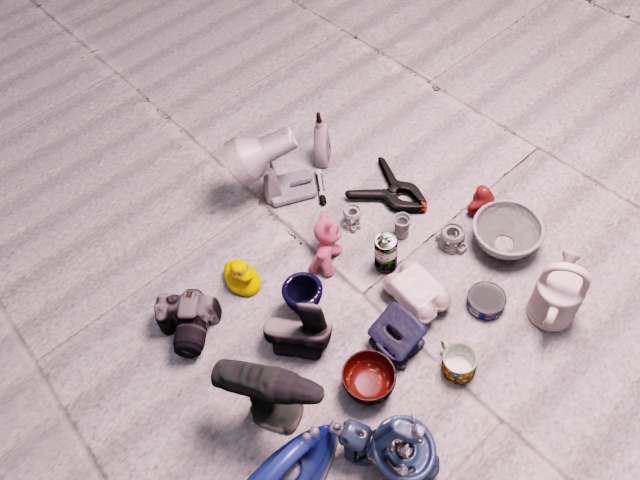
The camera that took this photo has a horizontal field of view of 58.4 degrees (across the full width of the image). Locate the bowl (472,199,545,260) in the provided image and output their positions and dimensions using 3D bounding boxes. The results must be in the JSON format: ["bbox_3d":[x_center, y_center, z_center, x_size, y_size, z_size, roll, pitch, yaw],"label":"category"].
[{"bbox_3d":[0.443,-0.012,1.363,0.167,0.075,0.167,-3,54,4],"label":"bowl"}]

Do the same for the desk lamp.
[{"bbox_3d":[-0.125,-0.190,1.463,0.203,0.214,0.117,-15,54,-5],"label":"desk lamp"}]

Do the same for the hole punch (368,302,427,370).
[{"bbox_3d":[0.165,0.205,1.226,0.101,0.091,0.108,-38,59,-20],"label":"hole punch"}]

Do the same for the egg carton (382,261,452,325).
[{"bbox_3d":[0.220,0.118,1.296,0.107,0.069,0.150,-36,59,-19],"label":"egg carton"}]

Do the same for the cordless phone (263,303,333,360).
[{"bbox_3d":[-0.052,0.172,1.213,0.147,0.185,0.094,2,55,7],"label":"cordless phone"}]

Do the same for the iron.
[{"bbox_3d":[-0.057,0.420,1.062,0.118,0.142,0.259,34,64,26],"label":"iron"}]

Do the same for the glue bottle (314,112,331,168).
[{"bbox_3d":[0.004,-0.276,1.537,0.037,0.173,0.078,5,55,10],"label":"glue bottle"}]

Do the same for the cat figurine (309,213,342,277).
[{"bbox_3d":[0.013,0.005,1.368,0.067,0.118,0.128,10,56,13],"label":"cat figurine"}]

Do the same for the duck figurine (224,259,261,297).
[{"bbox_3d":[-0.190,0.077,1.357,0.078,0.086,0.104,-41,60,-21],"label":"duck figurine"}]

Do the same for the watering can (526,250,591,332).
[{"bbox_3d":[0.503,0.099,1.203,0.101,0.194,0.173,1,54,7],"label":"watering can"}]

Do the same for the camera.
[{"bbox_3d":[-0.304,0.186,1.280,0.143,0.101,0.137,-1,54,5],"label":"camera"}]

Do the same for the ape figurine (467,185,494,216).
[{"bbox_3d":[0.402,-0.101,1.421,0.078,0.092,0.076,-26,56,-13],"label":"ape figurine"}]

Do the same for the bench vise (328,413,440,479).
[{"bbox_3d":[0.115,0.371,1.031,0.207,0.220,0.121,-2,54,5],"label":"bench vise"}]

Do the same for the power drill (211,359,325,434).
[{"bbox_3d":[-0.091,0.301,1.109,0.229,0.209,0.076,12,56,14],"label":"power drill"}]

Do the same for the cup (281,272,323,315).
[{"bbox_3d":[-0.030,0.142,1.288,0.092,0.095,0.117,-26,56,-12],"label":"cup"}]
